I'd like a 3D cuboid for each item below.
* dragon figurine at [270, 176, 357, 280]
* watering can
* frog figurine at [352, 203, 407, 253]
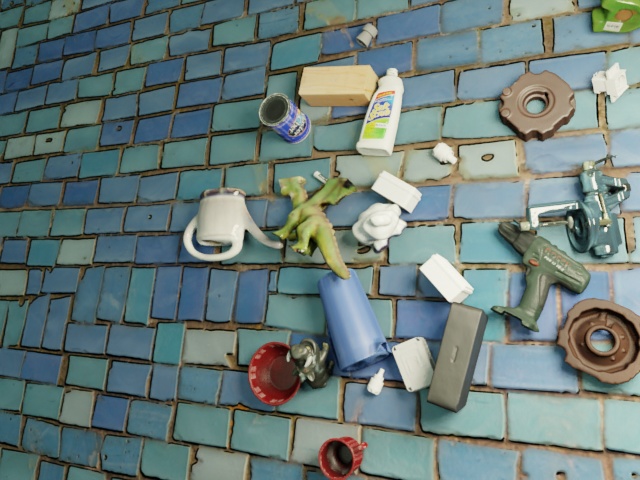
[{"bbox_3d":[0.004,-0.070,1.388,0.415,0.120,0.243,31,86,42],"label":"dragon figurine"},{"bbox_3d":[-0.258,-0.051,1.526,0.346,0.103,0.227,-6,74,23],"label":"watering can"},{"bbox_3d":[0.143,-0.044,1.315,0.136,0.158,0.125,-26,67,16],"label":"frog figurine"}]
